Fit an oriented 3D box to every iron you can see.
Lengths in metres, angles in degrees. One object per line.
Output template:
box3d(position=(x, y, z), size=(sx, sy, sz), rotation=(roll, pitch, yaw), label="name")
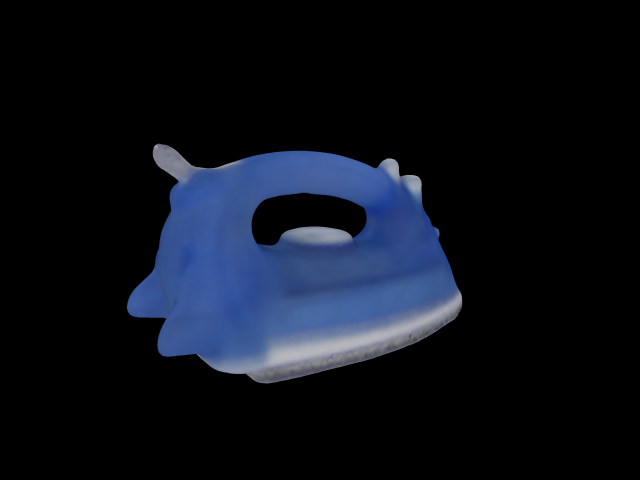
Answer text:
box3d(position=(0.004, 0.001, 0.400), size=(0.259, 0.141, 0.118), rotation=(-7, 14, -30), label="iron")
